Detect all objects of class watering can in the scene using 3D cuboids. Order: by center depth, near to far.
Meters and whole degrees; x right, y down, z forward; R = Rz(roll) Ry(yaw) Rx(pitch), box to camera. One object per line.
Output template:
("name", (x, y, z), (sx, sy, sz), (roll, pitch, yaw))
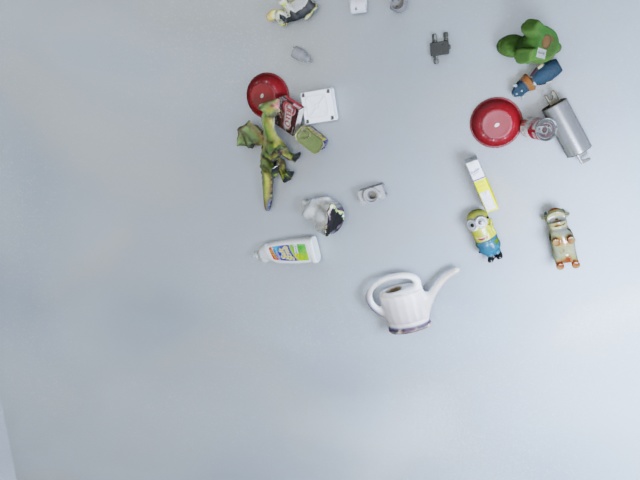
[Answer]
("watering can", (0.336, 0.214, 1.809), (0.346, 0.105, 0.222), (-12, 102, 18))

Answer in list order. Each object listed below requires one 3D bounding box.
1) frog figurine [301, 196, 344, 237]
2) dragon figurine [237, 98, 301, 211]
("frog figurine", (0.006, -0.093, 1.838), (0.161, 0.124, 0.135), (25, 126, 46))
("dragon figurine", (-0.205, -0.312, 1.829), (0.245, 0.123, 0.401), (44, 130, 20))
